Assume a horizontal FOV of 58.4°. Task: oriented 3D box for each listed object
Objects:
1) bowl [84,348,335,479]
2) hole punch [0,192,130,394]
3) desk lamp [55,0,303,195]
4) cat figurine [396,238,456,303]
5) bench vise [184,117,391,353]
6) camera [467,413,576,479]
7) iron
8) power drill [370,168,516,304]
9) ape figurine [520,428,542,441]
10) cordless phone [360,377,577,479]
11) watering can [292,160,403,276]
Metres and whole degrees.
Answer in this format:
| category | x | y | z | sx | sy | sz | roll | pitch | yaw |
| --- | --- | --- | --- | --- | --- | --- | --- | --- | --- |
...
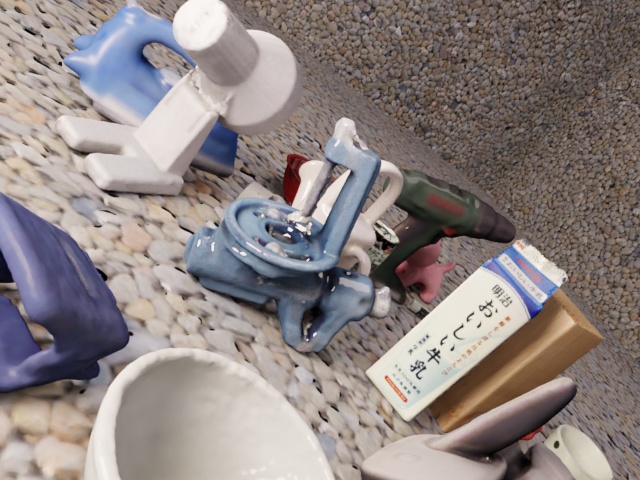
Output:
| category | x | y | z | sx | sy | sz | roll | pitch | yaw |
| --- | --- | --- | --- | --- | --- | --- | --- | --- | --- |
| bowl | -0.069 | 0.150 | 0.335 | 0.168 | 0.074 | 0.167 | 37 | 20 | -16 |
| hole punch | -0.174 | 0.029 | 0.362 | 0.108 | 0.091 | 0.101 | 51 | 21 | 23 |
| desk lamp | -0.136 | -0.155 | 0.633 | 0.118 | 0.213 | 0.204 | 48 | 20 | 15 |
| cat figurine | 0.184 | 0.034 | 0.998 | 0.128 | 0.117 | 0.067 | 31 | 22 | -30 |
| bench vise | 0.002 | -0.005 | 0.577 | 0.208 | 0.219 | 0.121 | 27 | 25 | -38 |
| camera | 0.212 | 0.252 | 0.624 | 0.136 | 0.100 | 0.144 | 51 | 21 | 22 |
| iron | -0.183 | -0.199 | 0.743 | 0.259 | 0.141 | 0.118 | 31 | 23 | -30 |
| power drill | 0.165 | -0.002 | 0.901 | 0.230 | 0.208 | 0.075 | 33 | 21 | -25 |
| ape figurine | 0.291 | 0.240 | 0.813 | 0.078 | 0.092 | 0.076 | 43 | 19 | 1 |
| cordless phone | 0.137 | 0.179 | 0.505 | 0.094 | 0.185 | 0.148 | 51 | 21 | 22 |
| watering can | 0.015 | -0.025 | 0.680 | 0.172 | 0.194 | 0.101 | 49 | 20 | 18 |
